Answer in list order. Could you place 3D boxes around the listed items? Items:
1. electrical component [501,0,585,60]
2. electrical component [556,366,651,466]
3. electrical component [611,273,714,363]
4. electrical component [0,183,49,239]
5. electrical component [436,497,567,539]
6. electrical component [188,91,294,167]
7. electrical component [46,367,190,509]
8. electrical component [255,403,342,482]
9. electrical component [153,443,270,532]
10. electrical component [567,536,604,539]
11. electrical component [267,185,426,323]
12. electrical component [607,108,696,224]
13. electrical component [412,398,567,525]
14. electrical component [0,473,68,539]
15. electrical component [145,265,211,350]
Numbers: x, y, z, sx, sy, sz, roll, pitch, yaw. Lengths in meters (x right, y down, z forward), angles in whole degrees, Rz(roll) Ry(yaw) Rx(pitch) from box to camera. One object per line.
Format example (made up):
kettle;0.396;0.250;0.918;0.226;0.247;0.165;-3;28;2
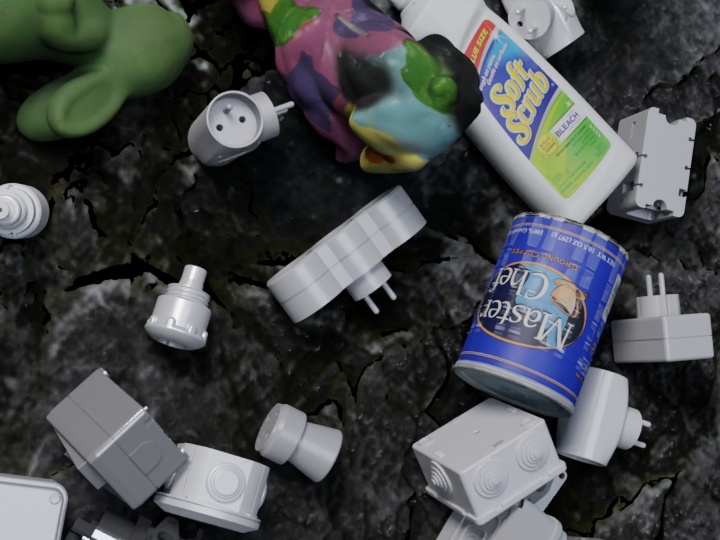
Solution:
electrical component;0.152;-0.221;0.928;0.077;0.044;0.079;55;32;-6
electrical component;0.216;0.131;0.929;0.079;0.043;0.077;20;79;-16
electrical component;0.259;0.041;0.931;0.047;0.083;0.075;-3;85;-19
electrical component;-0.250;-0.042;0.775;0.040;0.078;0.040;0;92;-5
electrical component;0.103;0.234;0.860;0.057;0.078;0.113;40;74;-25
electrical component;-0.089;-0.114;0.833;0.079;0.077;0.043;-23;93;-20
electrical component;-0.181;0.121;0.775;0.061;0.096;0.061;-44;128;-17
electrical component;-0.048;0.134;0.840;0.055;0.045;0.045;29;77;-14
electrical component;-0.109;0.162;0.800;0.080;0.080;0.051;20;74;-16
electrical component;0.189;0.274;0.901;0.059;0.054;0.095;9;82;-17
electrical component;0.000;0.000;0.865;0.138;0.052;0.073;-38;97;-18
electrical component;0.256;-0.091;0.957;0.050;0.056;0.089;13;81;-17
electrical component;0.101;0.149;0.861;0.100;0.100;0.048;-28;107;-19
electrical component;-0.269;0.181;0.755;0.113;0.057;0.078;11;81;-17
electrical component;-0.134;0.028;0.823;0.048;0.048;0.062;20;72;-16
